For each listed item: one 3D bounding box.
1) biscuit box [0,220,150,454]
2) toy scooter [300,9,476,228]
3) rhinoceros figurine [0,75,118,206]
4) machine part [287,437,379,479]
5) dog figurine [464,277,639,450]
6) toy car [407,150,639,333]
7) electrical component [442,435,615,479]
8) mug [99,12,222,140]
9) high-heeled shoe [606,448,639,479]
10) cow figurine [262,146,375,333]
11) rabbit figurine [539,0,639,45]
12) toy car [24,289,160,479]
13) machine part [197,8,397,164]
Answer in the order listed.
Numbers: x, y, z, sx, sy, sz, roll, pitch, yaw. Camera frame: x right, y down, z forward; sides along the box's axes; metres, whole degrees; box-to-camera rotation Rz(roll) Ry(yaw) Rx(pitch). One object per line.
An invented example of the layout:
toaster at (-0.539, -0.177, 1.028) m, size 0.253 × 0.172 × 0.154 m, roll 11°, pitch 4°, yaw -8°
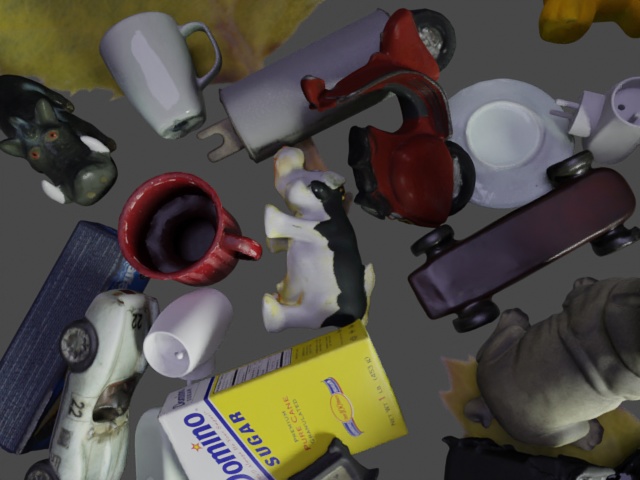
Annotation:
biscuit box at (-0.226, 0.085, 0.490) m, size 0.063 × 0.059 × 0.202 m, roll 24°, pitch 81°, yaw 16°
toy scooter at (0.054, -0.091, 0.442) m, size 0.135 × 0.075 × 0.183 m, roll -14°, pitch 103°, yaw -22°
rhinoceros figurine at (-0.256, -0.099, 0.517) m, size 0.190 × 0.112 × 0.073 m, roll 40°, pitch 83°, yaw 24°
machine part at (0.032, 0.225, 0.408) m, size 0.084 × 0.039 × 0.139 m, roll -43°, pitch 85°, yaw 3°
dog figurine at (0.181, 0.082, 0.356) m, size 0.172 × 0.190 × 0.121 m, roll -42°, pitch 73°, yaw -1°
toy car at (0.168, 0.002, 0.450) m, size 0.202 × 0.053 × 0.089 m, roll -29°, pitch 84°, yaw -3°
electrical component at (0.136, 0.212, 0.370) m, size 0.115 × 0.058 × 0.134 m, roll -11°, pitch 66°, yaw 50°
mug at (-0.147, -0.161, 0.536) m, size 0.110 × 0.081 × 0.107 m, roll -25°, pitch 85°, yaw -5°
high-heeled shoe at (0.270, 0.119, 0.374) m, size 0.145 × 0.086 × 0.248 m, roll 12°, pitch 95°, yaw -5°
cow figurine at (-0.001, -0.003, 0.471) m, size 0.098 × 0.068 × 0.167 m, roll 0°, pitch 79°, yaw 3°
rabbit figurine at (0.260, -0.270, 0.445) m, size 0.122 × 0.173 × 0.162 m, roll 7°, pitch 81°, yaw 15°
toy car at (-0.185, 0.140, 0.447) m, size 0.056 × 0.073 × 0.201 m, roll 13°, pitch 90°, yaw 16°
machine part at (-0.003, -0.142, 0.503) m, size 0.243 × 0.079 × 0.079 m, roll -27°, pitch 73°, yaw 3°
